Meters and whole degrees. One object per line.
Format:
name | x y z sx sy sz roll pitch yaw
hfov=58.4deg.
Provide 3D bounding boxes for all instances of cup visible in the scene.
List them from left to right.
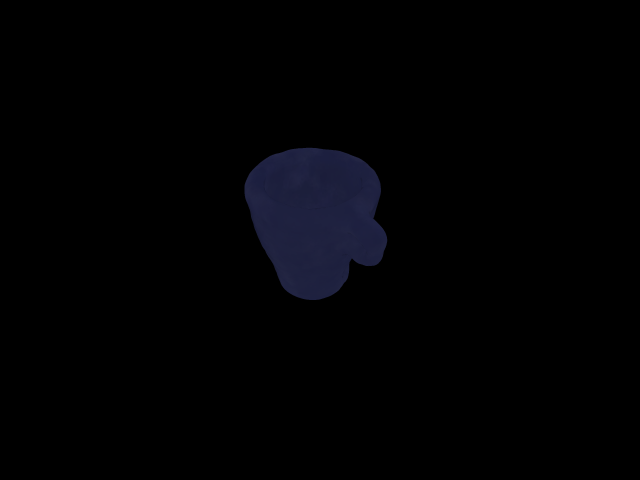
cup | 0.004 0.001 0.400 0.092 0.095 0.117 -25 44 -28
